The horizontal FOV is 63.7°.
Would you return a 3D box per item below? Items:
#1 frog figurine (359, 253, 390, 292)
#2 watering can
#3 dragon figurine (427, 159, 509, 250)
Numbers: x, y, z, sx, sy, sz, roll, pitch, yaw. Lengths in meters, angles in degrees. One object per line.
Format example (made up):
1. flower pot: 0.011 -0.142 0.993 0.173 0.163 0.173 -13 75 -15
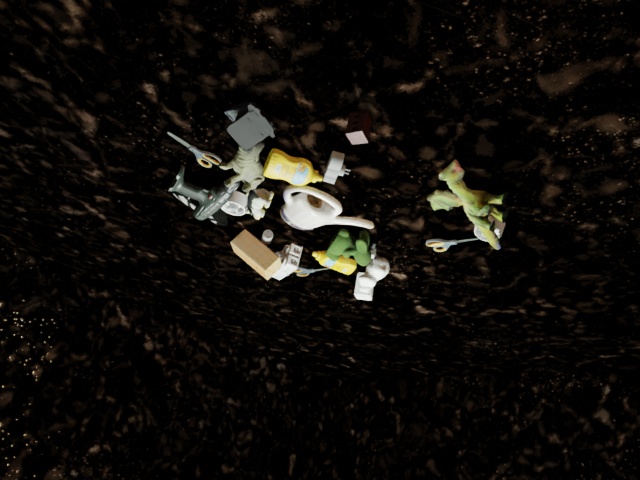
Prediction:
1. frog figurine: 0.225 0.143 2.132 0.122 0.163 0.135 20 150 -17
2. watering can: 0.006 -0.093 1.844 0.345 0.106 0.221 28 149 -25
3. dragon figurine: 0.467 -0.105 1.661 0.244 0.124 0.401 22 155 30
